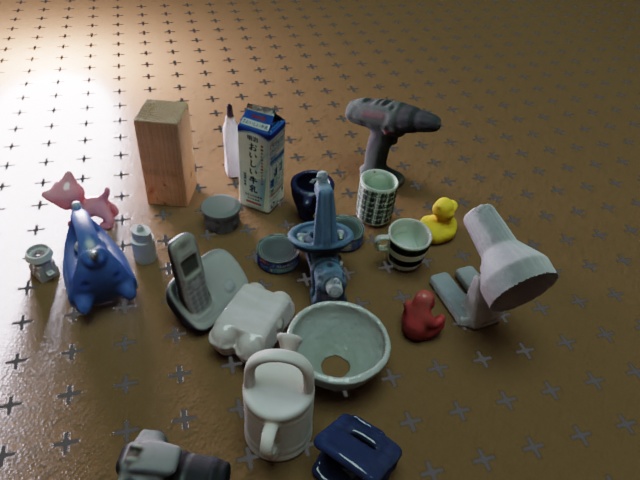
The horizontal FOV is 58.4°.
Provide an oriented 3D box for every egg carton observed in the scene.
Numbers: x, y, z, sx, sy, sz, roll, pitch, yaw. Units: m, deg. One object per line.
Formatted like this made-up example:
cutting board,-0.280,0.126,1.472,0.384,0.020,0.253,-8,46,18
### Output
egg carton,-0.111,0.140,0.966,0.107,0.069,0.150,18,43,15

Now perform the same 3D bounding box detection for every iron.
iron,-0.418,0.007,1.034,0.119,0.141,0.257,-18,46,-24

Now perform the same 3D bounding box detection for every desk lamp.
desk lamp,0.290,0.058,0.987,0.118,0.214,0.202,-12,44,-18

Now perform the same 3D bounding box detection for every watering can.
watering can,-0.058,0.209,0.797,0.101,0.194,0.172,-7,42,-13

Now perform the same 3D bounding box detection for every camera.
camera,-0.191,0.318,0.731,0.136,0.101,0.143,6,41,2

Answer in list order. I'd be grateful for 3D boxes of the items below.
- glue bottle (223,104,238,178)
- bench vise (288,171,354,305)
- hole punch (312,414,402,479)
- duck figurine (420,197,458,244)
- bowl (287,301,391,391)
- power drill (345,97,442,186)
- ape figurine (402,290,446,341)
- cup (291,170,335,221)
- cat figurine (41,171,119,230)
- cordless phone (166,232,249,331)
glue bottle,-0.202,-0.231,1.302,0.037,0.173,0.078,-9,43,-15
bench vise,0.020,0.000,1.023,0.122,0.220,0.206,-18,46,-23
hole punch,0.051,0.292,0.791,0.108,0.091,0.101,27,46,23
duck figurine,0.251,-0.047,1.200,0.105,0.086,0.077,-30,51,-33
bowl,0.027,0.182,0.926,0.167,0.075,0.167,3,41,-2
power drill,0.158,-0.223,1.299,0.229,0.208,0.076,28,46,25
ape figurine,0.178,0.124,0.993,0.076,0.092,0.077,-27,50,-31
cup,-0.019,-0.078,1.204,0.091,0.095,0.118,8,41,4
cat figurine,-0.480,-0.083,1.150,0.128,0.118,0.067,-2,41,-7
cordless phone,-0.194,0.050,0.973,0.094,0.185,0.148,25,45,22
